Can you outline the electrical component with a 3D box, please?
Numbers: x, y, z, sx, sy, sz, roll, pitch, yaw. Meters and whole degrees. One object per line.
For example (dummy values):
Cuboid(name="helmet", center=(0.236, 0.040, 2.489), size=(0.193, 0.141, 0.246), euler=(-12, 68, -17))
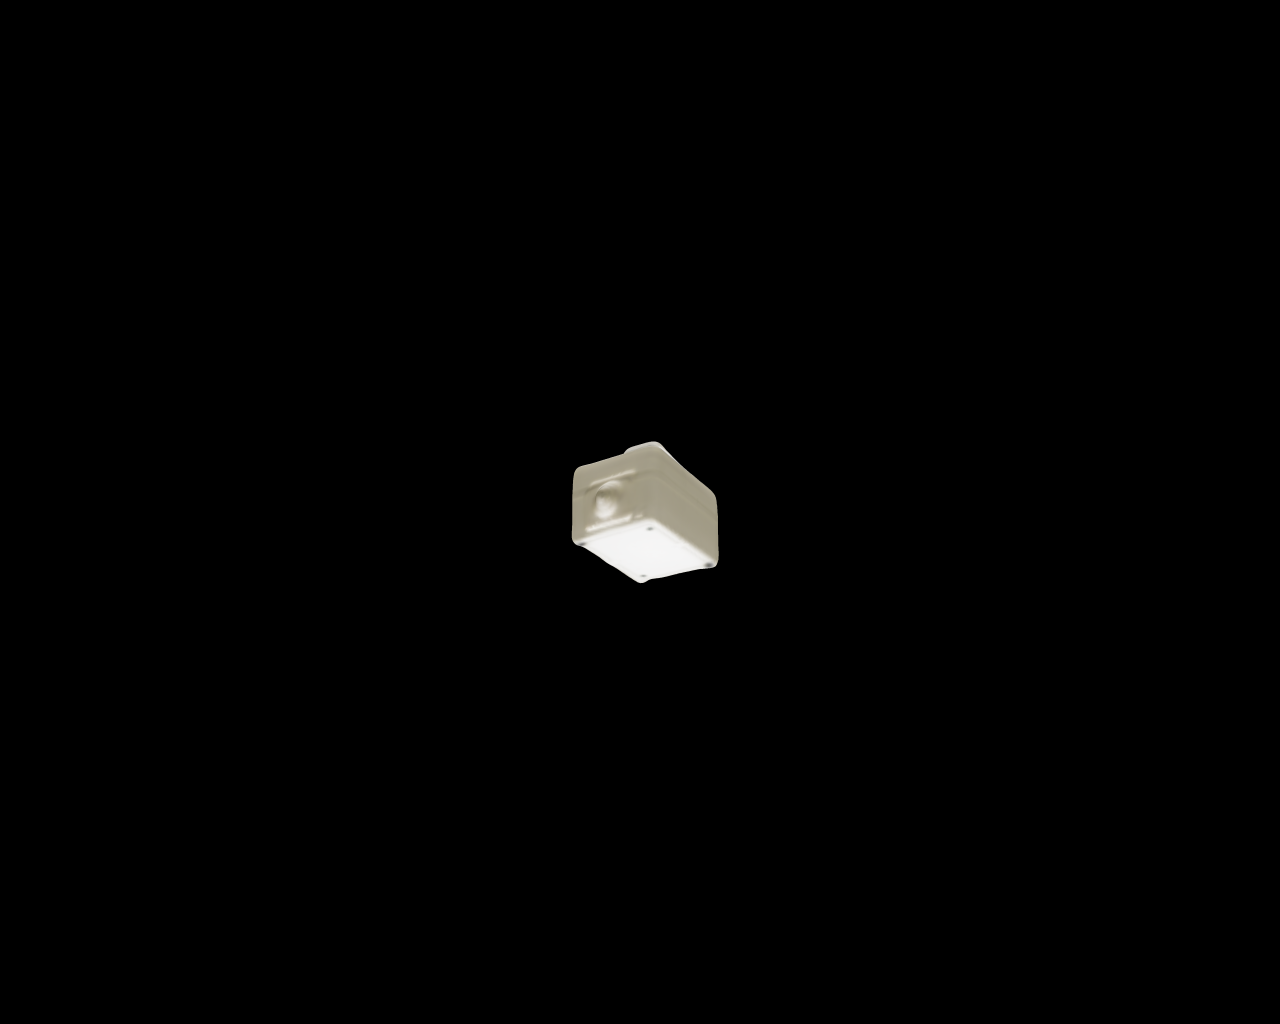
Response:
Cuboid(name="electrical component", center=(0.001, -0.003, 0.650), size=(0.061, 0.061, 0.096), euler=(-16, -31, 28))
